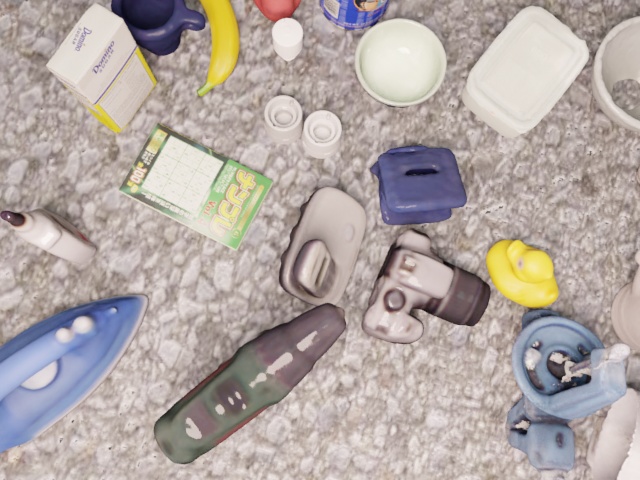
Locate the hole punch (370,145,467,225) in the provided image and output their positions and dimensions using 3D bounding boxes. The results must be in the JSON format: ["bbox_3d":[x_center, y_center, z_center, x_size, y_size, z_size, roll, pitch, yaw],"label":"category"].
[{"bbox_3d":[0.127,-0.076,0.746,0.108,0.091,0.101,-5,82,-4],"label":"hole punch"}]

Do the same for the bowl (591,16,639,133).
[{"bbox_3d":[0.444,-0.217,0.792,0.167,0.074,0.167,0,81,-3],"label":"bowl"}]

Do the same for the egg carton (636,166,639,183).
[{"bbox_3d":[0.512,-0.076,0.777,0.150,0.069,0.107,-6,82,-4],"label":"egg carton"}]

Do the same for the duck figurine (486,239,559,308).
[{"bbox_3d":[0.272,0.040,0.739,0.077,0.086,0.104,-42,85,-8],"label":"duck figurine"}]

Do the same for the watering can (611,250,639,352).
[{"bbox_3d":[0.440,0.085,0.686,0.173,0.194,0.101,31,81,2],"label":"watering can"}]

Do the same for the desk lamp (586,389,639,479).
[{"bbox_3d":[0.392,0.252,0.649,0.203,0.213,0.118,22,81,1],"label":"desk lamp"}]

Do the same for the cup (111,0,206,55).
[{"bbox_3d":[-0.204,-0.285,0.759,0.117,0.095,0.092,12,81,-1],"label":"cup"}]

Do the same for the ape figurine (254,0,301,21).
[{"bbox_3d":[-0.060,-0.349,0.777,0.078,0.092,0.076,6,81,-2],"label":"ape figurine"}]

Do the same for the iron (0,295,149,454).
[{"bbox_3d":[-0.323,0.142,0.665,0.258,0.141,0.118,-39,85,-8],"label":"iron"}]

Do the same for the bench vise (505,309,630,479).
[{"bbox_3d":[0.293,0.181,0.651,0.121,0.219,0.207,-11,82,-4],"label":"bench vise"}]

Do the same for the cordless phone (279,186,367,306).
[{"bbox_3d":[0.006,0.002,0.681,0.094,0.185,0.148,17,81,0],"label":"cordless phone"}]

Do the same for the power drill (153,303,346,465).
[{"bbox_3d":[-0.071,0.150,0.643,0.230,0.208,0.075,-39,85,-7],"label":"power drill"}]

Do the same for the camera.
[{"bbox_3d":[0.137,0.072,0.720,0.137,0.101,0.143,23,81,1],"label":"camera"}]

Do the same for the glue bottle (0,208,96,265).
[{"bbox_3d":[-0.325,-0.011,0.672,0.078,0.173,0.037,36,82,3],"label":"glue bottle"}]
